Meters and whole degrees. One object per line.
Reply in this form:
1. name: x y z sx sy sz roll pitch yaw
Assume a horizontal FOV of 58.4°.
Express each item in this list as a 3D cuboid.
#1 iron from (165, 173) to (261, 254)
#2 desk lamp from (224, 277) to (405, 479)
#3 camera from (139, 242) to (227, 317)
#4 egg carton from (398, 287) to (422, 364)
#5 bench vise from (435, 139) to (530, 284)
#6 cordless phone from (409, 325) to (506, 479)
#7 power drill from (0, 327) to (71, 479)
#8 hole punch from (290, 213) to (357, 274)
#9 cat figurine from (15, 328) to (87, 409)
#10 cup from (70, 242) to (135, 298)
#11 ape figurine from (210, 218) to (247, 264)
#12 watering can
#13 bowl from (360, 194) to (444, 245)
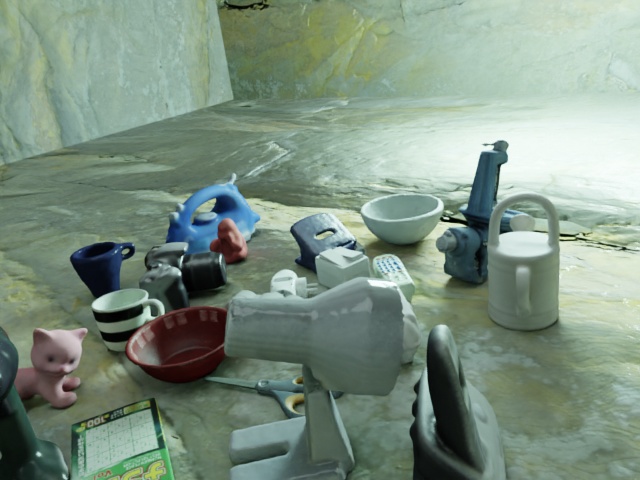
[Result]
1. iron: -0.251 -0.043 1.232 0.118 0.141 0.259 9 28 35
2. desk lamp: -0.011 0.147 0.593 0.203 0.214 0.117 -10 22 -5
3. camera: -0.243 0.059 1.034 0.137 0.101 0.143 -8 22 -1
4. egg carton: 0.083 0.120 0.819 0.107 0.069 0.150 -10 22 -5
5. bench vise: 0.281 -0.047 0.961 0.121 0.220 0.208 7 27 33
6. cordless phone: 0.134 0.152 0.571 0.094 0.185 0.147 -4 23 10
7. power drill: -0.341 0.184 0.618 0.076 0.209 0.228 -22 26 -30
8. hole punch: 0.010 0.004 1.098 0.109 0.091 0.100 -21 26 -30
9. cat figurine: -0.381 0.170 0.786 0.128 0.118 0.067 -12 23 -10
10. cup: -0.406 0.058 1.099 0.118 0.095 0.091 -19 25 -25
11. ape figurine: -0.187 0.000 1.170 0.076 0.092 0.077 -26 28 -37
12. watering can: 0.291 0.020 0.829 0.101 0.194 0.172 -8 22 -1
13. bowl: 0.168 -0.035 1.163 0.167 0.075 0.167 -7 22 3
